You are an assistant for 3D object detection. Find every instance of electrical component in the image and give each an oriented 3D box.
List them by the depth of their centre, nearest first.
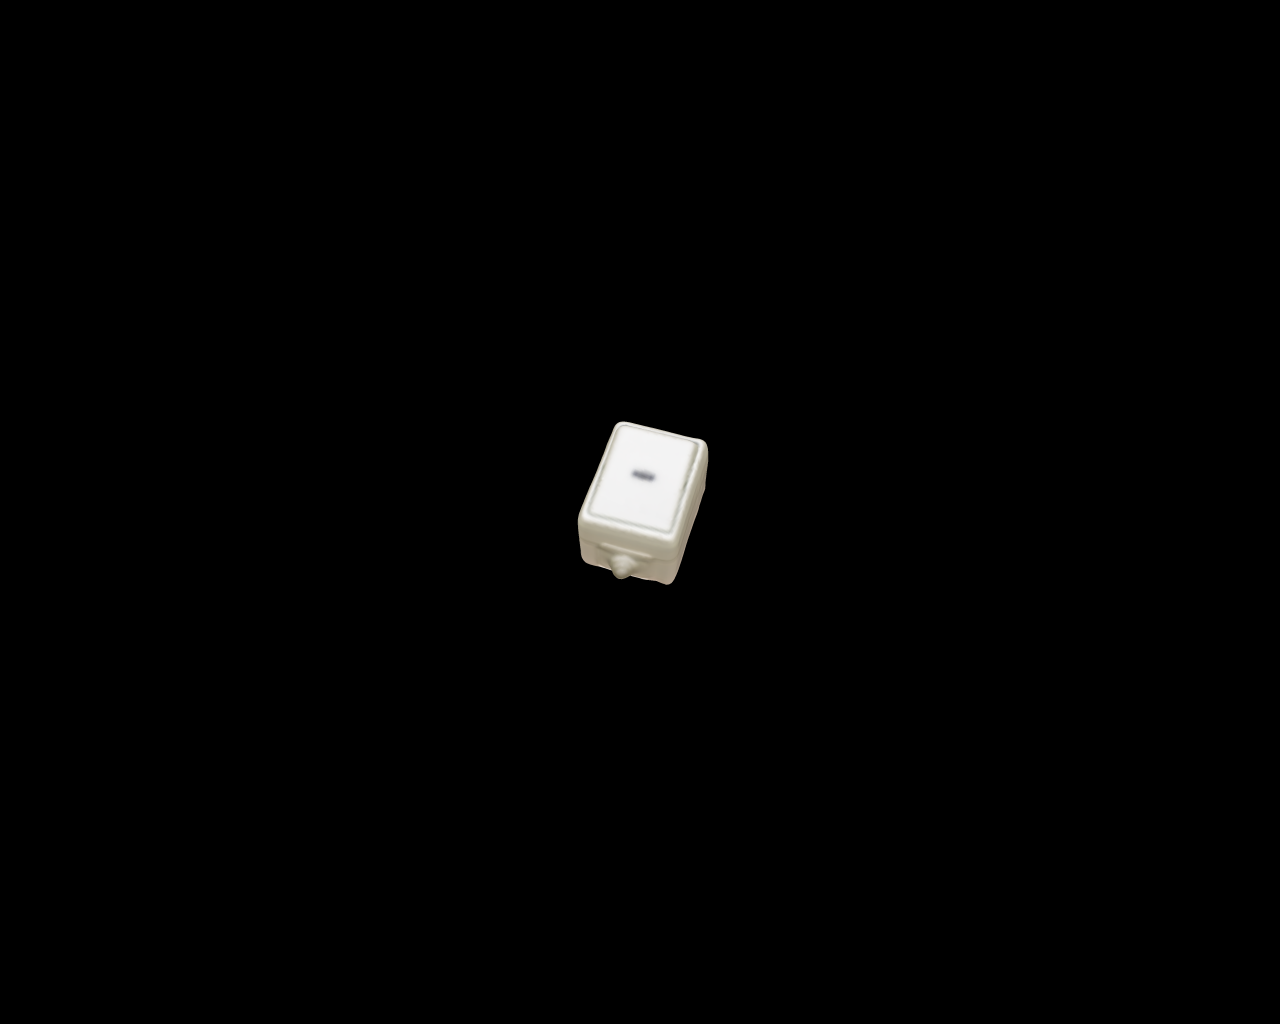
[{"bbox_3d":[0.001,-0.003,0.650,0.062,0.096,0.061,15,-32,9],"label":"electrical component"}]
